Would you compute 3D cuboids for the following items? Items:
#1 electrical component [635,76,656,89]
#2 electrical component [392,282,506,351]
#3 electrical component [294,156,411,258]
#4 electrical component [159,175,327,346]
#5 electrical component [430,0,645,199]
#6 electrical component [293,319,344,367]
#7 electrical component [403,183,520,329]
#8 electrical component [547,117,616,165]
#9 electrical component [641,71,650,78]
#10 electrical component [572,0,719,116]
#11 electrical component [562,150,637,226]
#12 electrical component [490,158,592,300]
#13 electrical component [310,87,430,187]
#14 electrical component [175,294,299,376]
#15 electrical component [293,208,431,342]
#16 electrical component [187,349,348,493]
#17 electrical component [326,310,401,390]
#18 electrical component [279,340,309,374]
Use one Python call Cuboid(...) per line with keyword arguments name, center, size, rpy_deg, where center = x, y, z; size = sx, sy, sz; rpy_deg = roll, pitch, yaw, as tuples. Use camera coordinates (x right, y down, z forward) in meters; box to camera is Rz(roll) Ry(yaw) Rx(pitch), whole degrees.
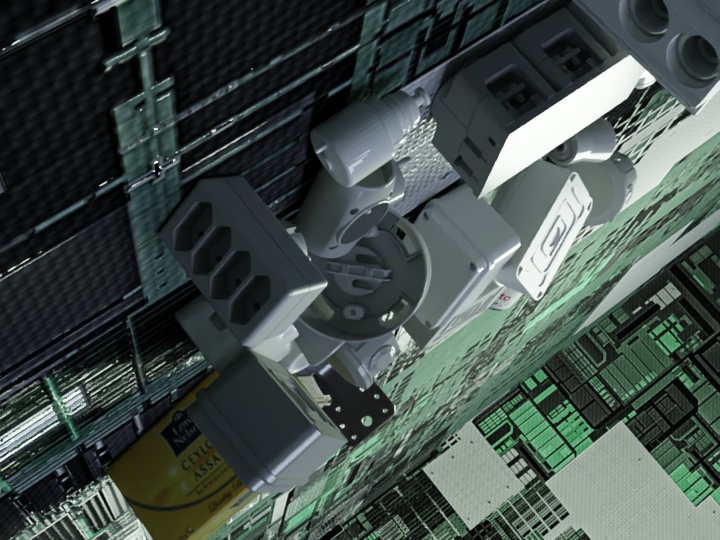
Cuboid(name="electrical component", center=(0.242, -0.181, 0.920), size=(0.035, 0.035, 0.061), rpy_deg=(-38, 164, -5))
Cuboid(name="electrical component", center=(0.096, 0.025, 1.135), size=(0.113, 0.057, 0.078), rpy_deg=(-28, 162, -37))
Cuboid(name="electrical component", center=(0.002, -0.053, 0.697), size=(0.079, 0.044, 0.077), rpy_deg=(-29, 162, -35))
Cuboid(name="electrical component", center=(-0.056, -0.009, 0.609), size=(0.047, 0.083, 0.076), rpy_deg=(-47, 164, 28))
Cuboid(name="electrical component", center=(0.126, -0.128, 0.739), size=(0.150, 0.061, 0.089), rpy_deg=(-34, 165, -20))
Cuboid(name="electrical component", center=(-0.041, 0.035, 0.809), size=(0.044, 0.065, 0.044), rpy_deg=(-41, -175, 4))
Cuboid(name="electrical component", center=(0.077, -0.010, 0.941), size=(0.057, 0.078, 0.113), rpy_deg=(-32, 164, -37))
Cuboid(name="electrical component", center=(0.203, -0.118, 1.002), size=(0.065, 0.044, 0.044), rpy_deg=(-16, 153, -46))
Cuboid(name="electrical component", center=(0.248, -0.201, 0.839), size=(0.138, 0.052, 0.073), rpy_deg=(-39, 165, 1))
Cuboid(name="electrical component", center=(0.192, -0.167, 0.664), size=(0.063, 0.121, 0.078), rpy_deg=(-34, 164, -31))
Cuboid(name="electrical component", center=(0.242, -0.089, 1.110), size=(0.051, 0.080, 0.080), rpy_deg=(-30, 163, -51))
Cuboid(name="electrical component", center=(0.156, -0.040, 0.988), size=(0.113, 0.057, 0.078), rpy_deg=(-59, 147, -7))
Cuboid(name="electrical component", center=(0.007, -0.082, 0.631), size=(0.078, 0.040, 0.040), rpy_deg=(-36, 165, -14))
Cuboid(name="electrical component", center=(-0.083, 0.041, 0.750), size=(0.059, 0.053, 0.095), rpy_deg=(-38, 165, -7))
Cuboid(name="electrical component", center=(0.000, 0.000, 0.753), size=(0.099, 0.099, 0.064), rpy_deg=(-42, 171, 12))
Cuboid(name="electrical component", center=(-0.061, 0.105, 0.728), size=(0.057, 0.078, 0.113), rpy_deg=(-42, 166, -1))
Cuboid(name="electrical component", center=(-0.006, 0.063, 0.956), size=(0.051, 0.080, 0.080), rpy_deg=(-41, 166, -13))
Cuboid(name="electrical component", center=(-0.053, 0.050, 0.866), size=(0.055, 0.047, 0.055), rpy_deg=(-36, 165, -11))
